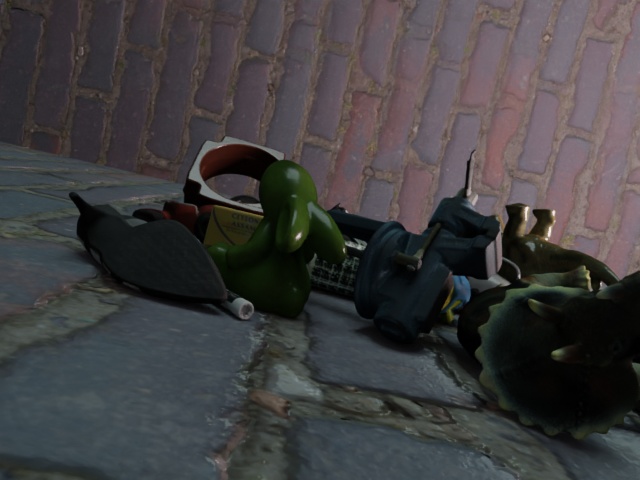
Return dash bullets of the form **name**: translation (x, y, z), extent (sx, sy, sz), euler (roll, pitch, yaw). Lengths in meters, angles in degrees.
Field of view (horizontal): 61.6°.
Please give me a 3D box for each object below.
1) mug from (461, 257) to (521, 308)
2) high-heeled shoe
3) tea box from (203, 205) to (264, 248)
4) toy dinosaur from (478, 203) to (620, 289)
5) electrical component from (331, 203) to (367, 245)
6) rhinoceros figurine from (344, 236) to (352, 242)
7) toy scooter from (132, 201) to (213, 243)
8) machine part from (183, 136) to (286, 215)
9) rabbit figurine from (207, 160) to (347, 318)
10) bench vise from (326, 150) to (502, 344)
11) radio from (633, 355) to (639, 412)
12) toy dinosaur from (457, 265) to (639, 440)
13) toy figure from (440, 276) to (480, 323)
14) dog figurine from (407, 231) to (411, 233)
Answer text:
- **mug**: translation (0.289, 0.086, 0.870), extent (0.107, 0.109, 0.080), euler (30, 4, 23)
- **high-heeled shoe**: translation (-0.196, 0.025, 0.623), extent (0.249, 0.086, 0.145), euler (33, -20, 18)
- **tea box**: translation (-0.108, 0.000, 0.793), extent (0.098, 0.068, 0.169), euler (14, -4, -4)
- **toy dinosaur**: translation (0.364, 0.038, 0.957), extent (0.105, 0.198, 0.471), euler (3, -2, -14)
- **electrical component**: translation (0.048, -0.003, 1.042), extent (0.115, 0.058, 0.134), euler (48, 16, -7)
- **rhinoceros figurine**: translation (-0.002, -0.003, 0.898), extent (0.190, 0.073, 0.112), euler (39, 6, 19)
- **toy scooter**: translation (-0.226, -0.030, 0.938), extent (0.184, 0.075, 0.135), euler (8, 5, -6)
- **machine part**: translation (-0.155, -0.104, 1.064), extent (0.201, 0.087, 0.201), euler (17, 45, -7)
- **rabbit figurine**: translation (-0.050, -0.008, 0.615), extent (0.121, 0.170, 0.159), euler (9, 6, -33)
- **bench vise**: translation (0.086, 0.005, 0.649), extent (0.241, 0.223, 0.128), euler (17, -20, 31)
- **radio**: translation (0.386, 0.162, 0.478), extent (0.131, 0.073, 0.229), euler (12, 4, -1)
- **toy dinosaur**: translation (0.214, 0.093, 0.557), extent (0.192, 0.131, 0.405), euler (0, -3, -9)
- **toy figure**: translation (0.151, 0.072, 0.756), extent (0.180, 0.089, 0.082), euler (12, 21, -45)
- **dog figurine**: translation (0.185, 0.043, 1.026), extent (0.192, 0.108, 0.219), euler (14, 3, 16)
